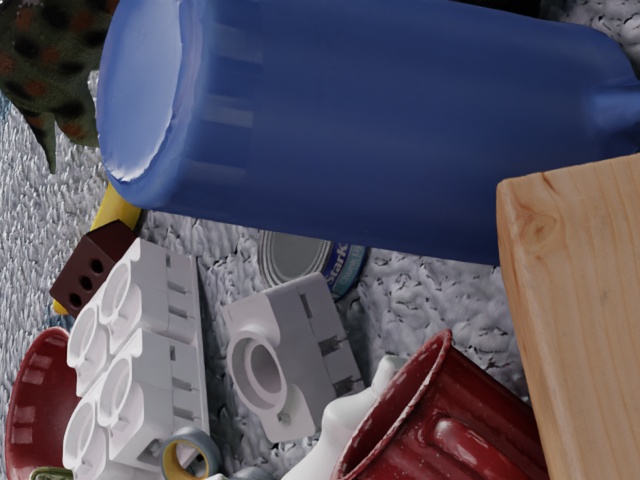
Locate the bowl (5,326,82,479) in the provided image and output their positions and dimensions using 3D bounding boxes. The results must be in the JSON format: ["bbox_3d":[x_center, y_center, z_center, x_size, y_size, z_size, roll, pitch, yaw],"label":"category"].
[{"bbox_3d":[-0.222,0.159,0.939,0.162,0.055,0.162,-24,60,49],"label":"bowl"}]

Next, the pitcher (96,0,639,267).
[{"bbox_3d":[0.020,-0.055,0.510,0.149,0.242,0.145,-64,37,28],"label":"pitcher"}]

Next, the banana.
[{"bbox_3d":[-0.201,0.002,0.985,0.198,0.037,0.069,-61,20,19],"label":"banana"}]

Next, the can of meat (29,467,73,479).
[{"bbox_3d":[-0.188,0.228,0.829,0.084,0.101,0.057,-63,35,21],"label":"can of meat"}]

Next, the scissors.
[{"bbox_3d":[-0.102,0.192,0.751,0.096,0.016,0.202,49,131,-3],"label":"scissors"}]

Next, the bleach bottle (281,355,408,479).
[{"bbox_3d":[-0.006,0.179,0.587,0.068,0.102,0.251,42,112,60],"label":"bleach bottle"}]

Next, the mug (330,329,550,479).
[{"bbox_3d":[0.066,0.101,0.491,0.093,0.081,0.117,-53,1,-13],"label":"mug"}]

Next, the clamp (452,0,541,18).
[{"bbox_3d":[0.076,-0.141,0.555,0.210,0.164,0.036,-45,41,51],"label":"clamp"}]

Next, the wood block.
[{"bbox_3d":[0.134,0.077,0.410,0.091,0.090,0.206,-12,61,5],"label":"wood block"}]

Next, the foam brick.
[{"bbox_3d":[-0.187,0.030,0.921,0.053,0.051,0.078,42,121,9],"label":"foam brick"}]

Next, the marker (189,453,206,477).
[{"bbox_3d":[-0.092,0.158,0.788,0.121,0.020,0.020,44,115,51],"label":"marker"}]

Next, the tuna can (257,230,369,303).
[{"bbox_3d":[-0.005,0.001,0.707,0.086,0.033,0.086,-24,60,49],"label":"tuna can"}]
